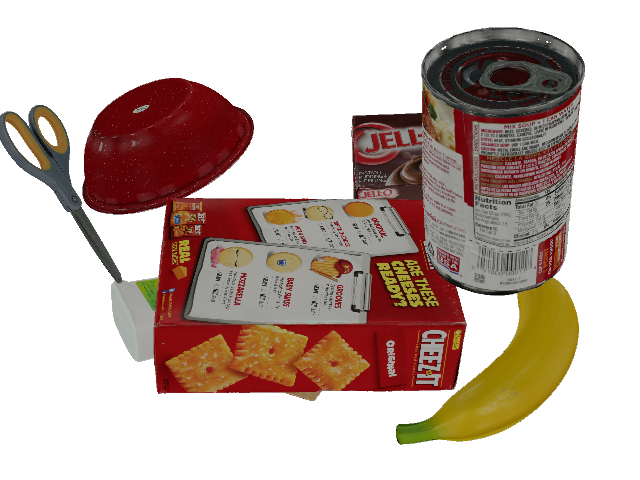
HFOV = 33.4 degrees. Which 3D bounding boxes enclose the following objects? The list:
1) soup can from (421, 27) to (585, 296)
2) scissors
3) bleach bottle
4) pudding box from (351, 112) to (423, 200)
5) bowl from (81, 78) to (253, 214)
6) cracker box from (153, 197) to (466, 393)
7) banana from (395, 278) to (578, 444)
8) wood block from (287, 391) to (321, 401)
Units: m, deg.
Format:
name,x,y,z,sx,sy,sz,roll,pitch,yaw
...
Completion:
name,x,y,z,sx,sy,sz,roll,pitch,yaw
soup can,0.080,-0.034,0.478,0.068,0.102,0.068,-4,39,3
scissors,-0.251,-0.056,1.083,0.016,0.201,0.096,-24,28,27
bleach bottle,-0.106,0.067,1.228,0.250,0.068,0.103,-12,35,-22
pudding box,0.085,-0.072,0.952,0.113,0.090,0.039,-1,-39,0
bowl,-0.141,-0.092,0.911,0.162,0.055,0.162,-17,34,11
cracker box,-0.013,0.039,0.800,0.213,0.072,0.164,1,34,-5
banana,0.120,0.067,0.651,0.070,0.037,0.197,13,31,30
wood block,-0.021,0.095,1.433,0.090,0.206,0.090,14,20,13
